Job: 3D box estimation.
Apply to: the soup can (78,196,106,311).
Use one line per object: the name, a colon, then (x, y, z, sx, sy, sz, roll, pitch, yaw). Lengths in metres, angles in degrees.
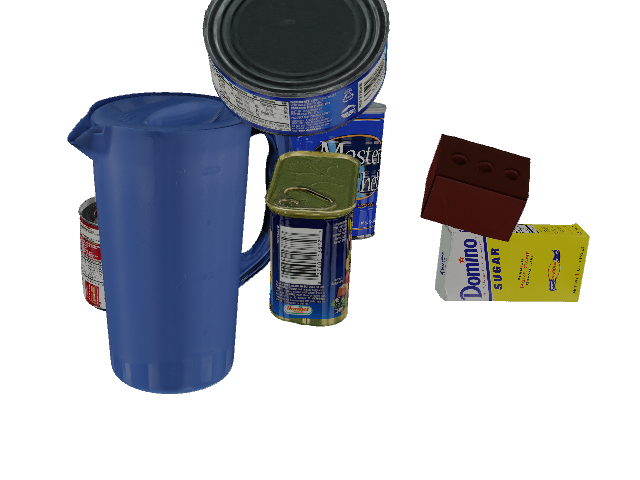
soup can: (-0.208, 0.013, 1.079, 0.068, 0.102, 0.068, 3, 30, -2)

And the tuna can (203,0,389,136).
tuna can: (-0.011, -0.091, 0.501, 0.086, 0.086, 0.034, 0, -32, 2)

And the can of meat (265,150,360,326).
can of meat: (-0.005, -0.003, 0.709, 0.057, 0.084, 0.102, 3, 25, 3)

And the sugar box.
sugar box: (0.234, 0.027, 1.311, 0.176, 0.093, 0.048, -1, 22, -11)

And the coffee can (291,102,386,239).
coffee can: (0.014, -0.079, 1.146, 0.103, 0.140, 0.103, 4, 12, -1)

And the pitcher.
pitcher: (-0.116, 0.000, 0.906, 0.149, 0.243, 0.144, 9, 22, 17)

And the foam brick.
foam brick: (0.126, -0.042, 0.867, 0.078, 0.051, 0.053, 15, 44, -1)
